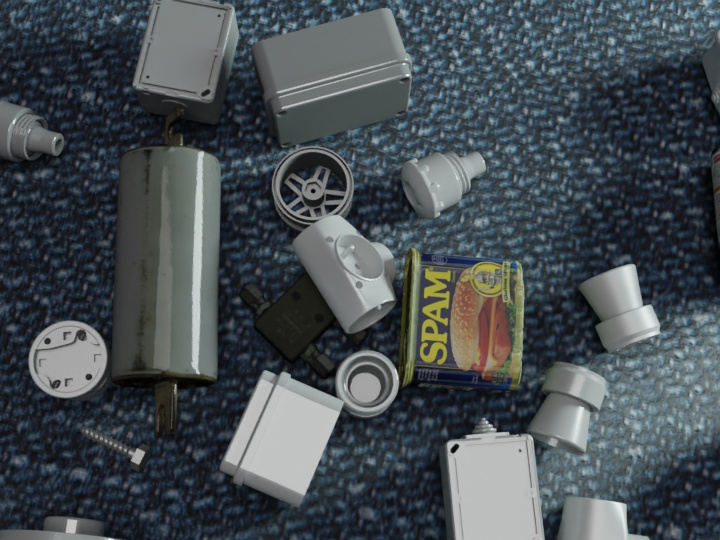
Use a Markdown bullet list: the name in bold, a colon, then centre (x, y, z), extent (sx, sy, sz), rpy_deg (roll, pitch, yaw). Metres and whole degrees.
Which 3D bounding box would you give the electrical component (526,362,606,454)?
- **electrical component**: centre (0.151, 0.100, 0.783), extent (0.045, 0.045, 0.055), rpy_deg (22, 77, 3)

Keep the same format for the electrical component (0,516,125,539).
- **electrical component**: centre (-0.196, 0.198, 0.723), extent (0.108, 0.108, 0.060), rpy_deg (5, 71, 0)

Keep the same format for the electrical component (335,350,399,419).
- **electrical component**: centre (0.004, 0.084, 0.778), extent (0.045, 0.055, 0.045), rpy_deg (0, 77, -2)

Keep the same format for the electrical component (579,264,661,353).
- **electrical component**: centre (0.194, 0.029, 0.801), extent (0.045, 0.045, 0.055), rpy_deg (-19, 79, -6)

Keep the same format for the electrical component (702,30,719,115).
- **electrical component**: centre (0.325, -0.147, 0.843), extent (0.100, 0.048, 0.099), rpy_deg (-13, 78, -5)

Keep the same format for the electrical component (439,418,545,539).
- **electrical component**: centre (0.091, 0.154, 0.761), extent (0.062, 0.061, 0.096), rpy_deg (-4, 77, -2)

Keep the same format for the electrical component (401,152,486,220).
- **electrical component**: centre (0.066, -0.070, 0.822), extent (0.062, 0.048, 0.048), rpy_deg (-26, 79, -14)

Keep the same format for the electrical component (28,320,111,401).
- **electrical component**: centre (-0.207, 0.068, 0.780), extent (0.055, 0.047, 0.055), rpy_deg (0, 77, -1)

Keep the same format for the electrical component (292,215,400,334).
- **electrical component**: centre (0.000, 0.000, 0.796), extent (0.079, 0.044, 0.077), rpy_deg (-14, 65, -49)

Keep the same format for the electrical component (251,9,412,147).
- **electrical component**: centre (-0.020, -0.144, 0.818), extent (0.113, 0.078, 0.057), rpy_deg (-16, 75, -5)

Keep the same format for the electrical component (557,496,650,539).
- **electrical component**: centre (0.181, 0.204, 0.761), extent (0.079, 0.043, 0.077), rpy_deg (8, 77, 0)

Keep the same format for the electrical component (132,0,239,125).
- **electrical component**: centre (-0.131, -0.167, 0.829), extent (0.062, 0.061, 0.096), rpy_deg (11, 77, 1)

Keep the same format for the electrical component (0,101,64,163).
- **electrical component**: centre (-0.257, -0.102, 0.817), extent (0.062, 0.043, 0.043), rpy_deg (16, 77, 11)

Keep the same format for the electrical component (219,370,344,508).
- **electrical component**: centre (-0.054, 0.117, 0.740), extent (0.057, 0.113, 0.078), rpy_deg (23, 78, 1)
